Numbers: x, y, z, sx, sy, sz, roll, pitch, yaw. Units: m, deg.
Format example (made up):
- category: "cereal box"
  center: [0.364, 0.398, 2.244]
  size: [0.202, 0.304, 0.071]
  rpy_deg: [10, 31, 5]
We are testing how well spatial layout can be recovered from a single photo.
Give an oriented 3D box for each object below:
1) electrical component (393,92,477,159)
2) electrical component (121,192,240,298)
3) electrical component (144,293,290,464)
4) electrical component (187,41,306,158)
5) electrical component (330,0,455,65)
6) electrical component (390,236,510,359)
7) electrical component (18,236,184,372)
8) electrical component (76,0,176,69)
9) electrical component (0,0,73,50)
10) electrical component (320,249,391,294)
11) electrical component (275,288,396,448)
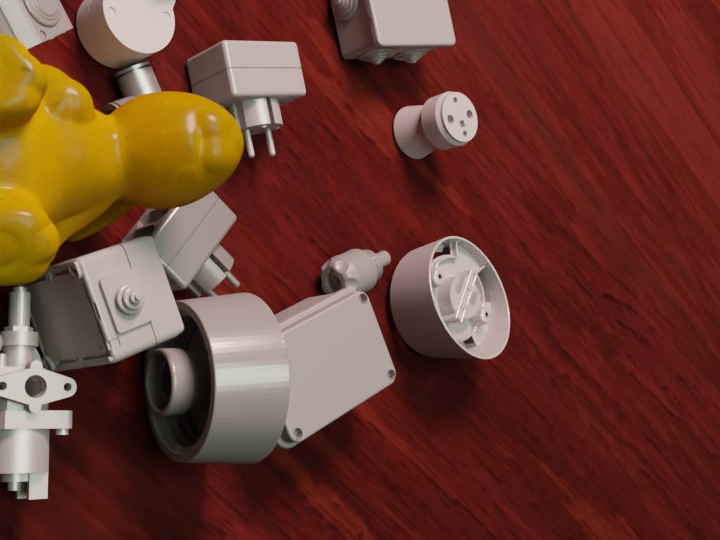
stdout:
- category: "electrical component"
  center: [0.061, -0.117, 0.870]
  size: [0.045, 0.055, 0.045]
  rpy_deg: [9, 76, -40]
- category: "electrical component"
  center: [-0.109, -0.008, 0.704]
  size: [0.076, 0.047, 0.065]
  rpy_deg: [48, 54, -24]
- category: "electrical component"
  center: [-0.097, 0.068, 0.664]
  size: [0.060, 0.108, 0.108]
  rpy_deg: [1, 81, -36]
- category: "electrical component"
  center: [-0.076, -0.116, 0.753]
  size: [0.066, 0.047, 0.076]
  rpy_deg: [-10, 88, -43]
- category: "electrical component"
  center: [0.022, -0.215, 0.858]
  size: [0.100, 0.048, 0.099]
  rpy_deg: [-12, 90, -42]
- category: "electrical component"
  center: [0.074, 0.023, 0.849]
  size: [0.099, 0.064, 0.099]
  rpy_deg: [9, 76, -40]
- category: "electrical component"
  center: [-0.147, 0.019, 0.631]
  size: [0.061, 0.096, 0.061]
  rpy_deg: [-24, 98, -43]
- category: "electrical component"
  center: [-0.132, -0.202, 0.702]
  size: [0.052, 0.074, 0.138]
  rpy_deg: [30, 63, -34]
- category: "electrical component"
  center: [-0.210, -0.147, 0.619]
  size: [0.080, 0.080, 0.051]
  rpy_deg: [-40, 113, -39]
- category: "electrical component"
  center: [0.000, 0.000, 0.808]
  size: [0.061, 0.035, 0.035]
  rpy_deg: [-26, 100, -44]
- category: "electrical component"
  center: [-0.038, 0.067, 0.746]
  size: [0.113, 0.057, 0.078]
  rpy_deg: [-27, 101, -41]
